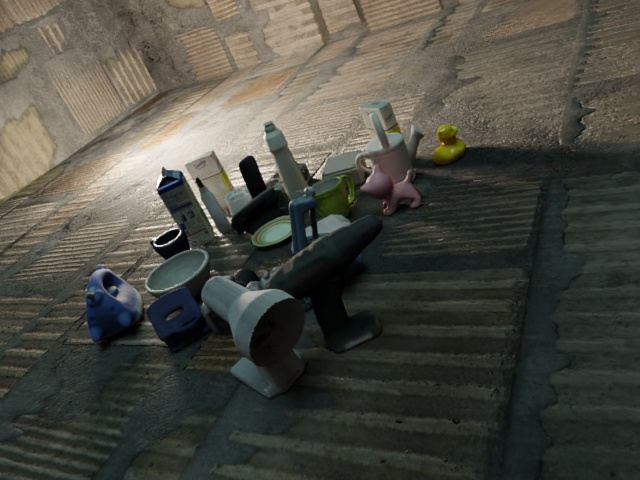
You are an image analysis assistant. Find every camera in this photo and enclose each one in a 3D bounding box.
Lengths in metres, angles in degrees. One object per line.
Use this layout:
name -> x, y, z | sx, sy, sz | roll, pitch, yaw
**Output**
camera -> -0.164, 0.113, 1.198 | 0.142, 0.101, 0.137 | -11, 31, 23

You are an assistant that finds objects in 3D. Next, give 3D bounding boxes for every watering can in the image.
watering can -> 0.171, -0.232, 1.426 | 0.173, 0.194, 0.100 | -30, 29, -10

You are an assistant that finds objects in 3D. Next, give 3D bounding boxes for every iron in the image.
iron -> -0.515, 0.130, 1.391 | 0.118, 0.142, 0.257 | -26, 29, -3

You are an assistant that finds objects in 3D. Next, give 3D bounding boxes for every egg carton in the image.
egg carton -> 0.012, 0.005, 1.280 | 0.150, 0.069, 0.107 | -29, 29, -8

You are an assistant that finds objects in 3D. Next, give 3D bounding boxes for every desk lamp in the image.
desk lamp -> -0.106, 0.160, 0.956 | 0.202, 0.214, 0.118 | 12, 45, 47

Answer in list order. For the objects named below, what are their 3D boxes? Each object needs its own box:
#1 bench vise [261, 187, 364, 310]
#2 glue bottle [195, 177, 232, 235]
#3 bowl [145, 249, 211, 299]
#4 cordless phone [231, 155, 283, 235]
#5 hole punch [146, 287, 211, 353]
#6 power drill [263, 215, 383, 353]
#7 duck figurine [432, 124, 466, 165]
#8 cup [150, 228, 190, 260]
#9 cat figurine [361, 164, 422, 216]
bench vise -> -0.026, 0.020, 1.124 | 0.208, 0.220, 0.121 | -41, 33, -27
glue bottle -> -0.300, -0.098, 1.579 | 0.037, 0.173, 0.078 | -32, 30, -14
bowl -> -0.327, 0.098, 1.373 | 0.167, 0.075, 0.167 | -18, 29, 11
cordless phone -> -0.193, -0.120, 1.523 | 0.093, 0.185, 0.148 | 11, 44, 46
hole punch -> -0.300, 0.167, 1.220 | 0.109, 0.091, 0.100 | -32, 30, -15
power drill -> 0.029, 0.084, 0.987 | 0.229, 0.209, 0.075 | -25, 29, -2
duck figurine -> 0.321, -0.249, 1.457 | 0.105, 0.086, 0.077 | -40, 32, -27
cup -> -0.389, 0.031, 1.511 | 0.117, 0.095, 0.092 | -5, 34, 32
cat figurine -> 0.163, -0.124, 1.331 | 0.127, 0.118, 0.067 | -17, 29, 13
